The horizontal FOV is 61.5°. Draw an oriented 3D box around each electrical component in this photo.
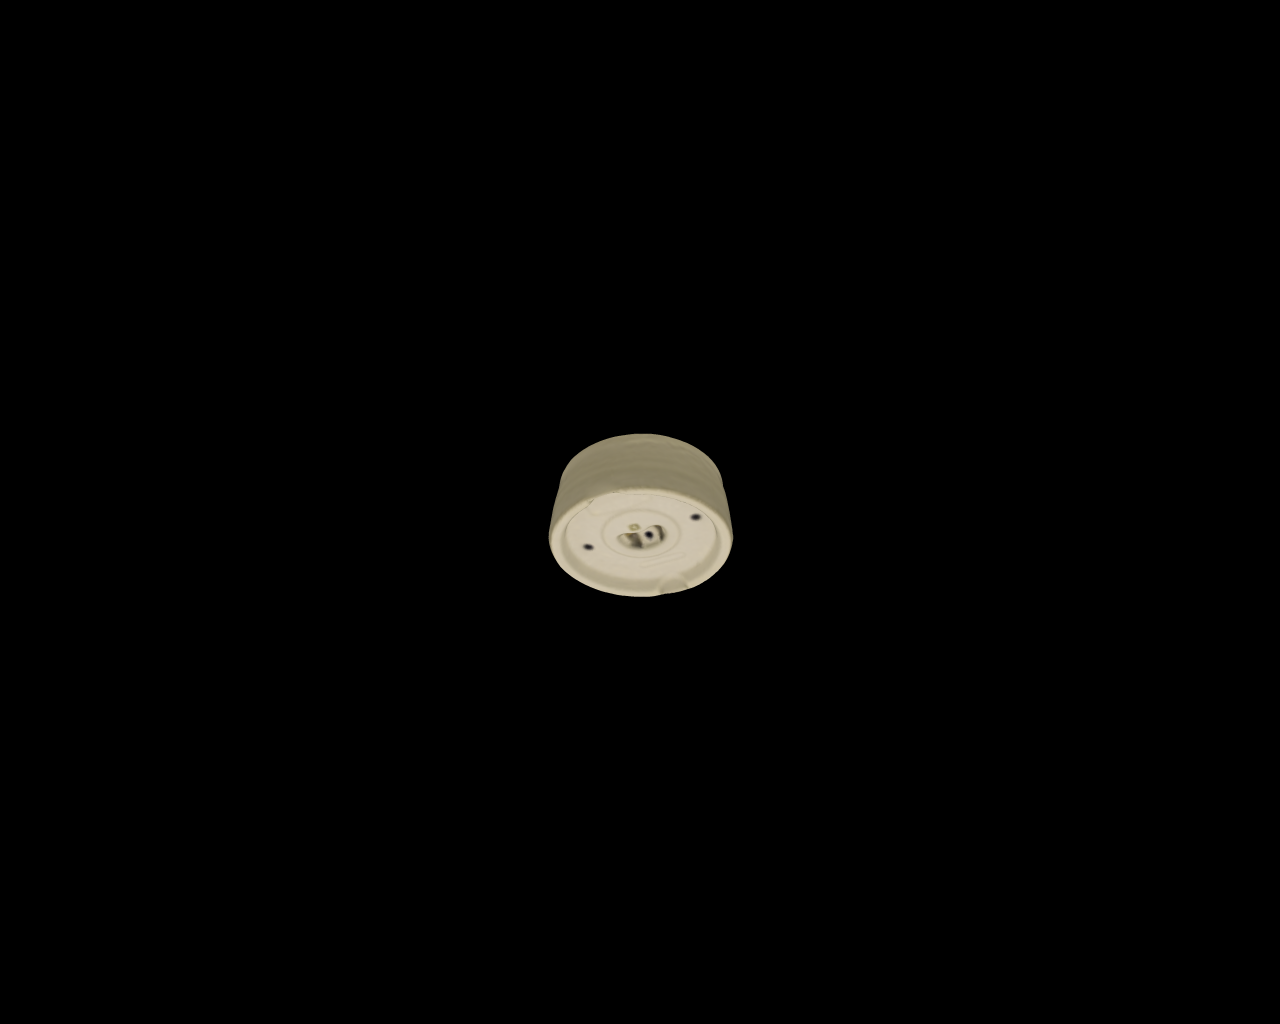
[{"bbox_3d":[0.001,-0.003,0.650,0.108,0.060,0.108,0,-39,0],"label":"electrical component"}]
